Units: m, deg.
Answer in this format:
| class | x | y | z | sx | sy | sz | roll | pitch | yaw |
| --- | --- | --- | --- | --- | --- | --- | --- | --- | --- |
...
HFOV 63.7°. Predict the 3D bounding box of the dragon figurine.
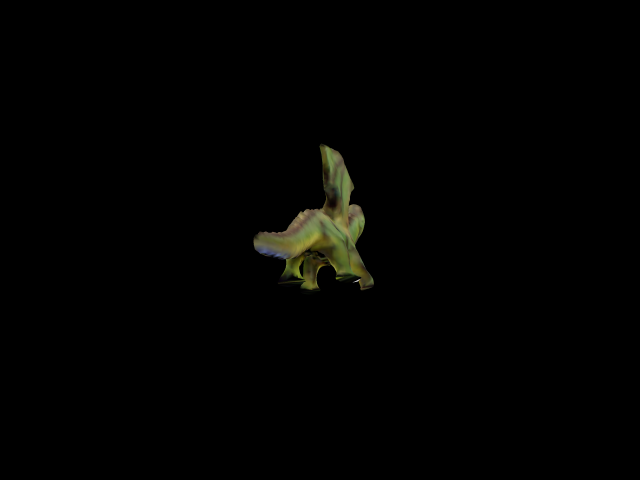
| class | x | y | z | sx | sy | sz | roll | pitch | yaw |
| --- | --- | --- | --- | --- | --- | --- | --- | --- | --- |
| dragon figurine | 0.003 | -0.043 | 0.850 | 0.122 | 0.247 | 0.405 | -7 | -20 | 19 |
